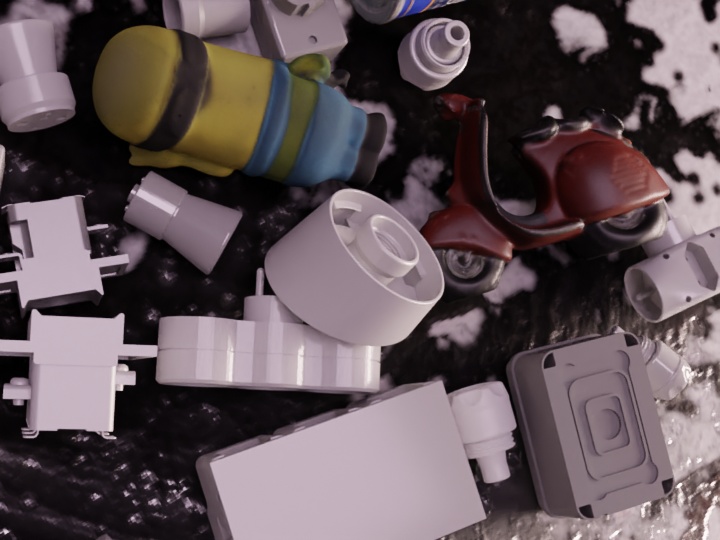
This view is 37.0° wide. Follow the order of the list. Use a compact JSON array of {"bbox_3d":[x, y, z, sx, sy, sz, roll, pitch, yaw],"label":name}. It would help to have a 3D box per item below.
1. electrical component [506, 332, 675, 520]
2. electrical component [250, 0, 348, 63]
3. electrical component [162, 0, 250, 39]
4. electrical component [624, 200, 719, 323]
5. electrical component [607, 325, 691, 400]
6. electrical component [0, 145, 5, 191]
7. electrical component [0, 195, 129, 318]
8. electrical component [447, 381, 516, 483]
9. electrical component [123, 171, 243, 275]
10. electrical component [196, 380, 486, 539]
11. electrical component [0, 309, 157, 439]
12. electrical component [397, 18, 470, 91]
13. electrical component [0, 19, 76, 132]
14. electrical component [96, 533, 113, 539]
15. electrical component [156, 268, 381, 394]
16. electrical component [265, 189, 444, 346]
[{"bbox_3d":[0.151,0.103,0.715,0.078,0.057,0.113,-12,86,-20],"label":"electrical component"},{"bbox_3d":[-0.041,-0.178,0.683,0.047,0.076,0.083,-18,88,-20],"label":"electrical component"},{"bbox_3d":[-0.097,-0.165,0.682,0.046,0.040,0.040,-12,86,-25],"label":"electrical component"},{"bbox_3d":[0.224,-0.013,0.764,0.077,0.043,0.079,-23,81,-16],"label":"electrical component"},{"bbox_3d":[0.198,0.062,0.749,0.061,0.035,0.035,39,72,-6],"label":"electrical component"},{"bbox_3d":[-0.238,-0.072,0.617,0.066,0.047,0.076,10,79,-17],"label":"electrical component"},{"bbox_3d":[-0.181,-0.009,0.630,0.081,0.042,0.063,-10,82,-20],"label":"electrical component"},{"bbox_3d":[0.081,0.106,0.699,0.043,0.043,0.062,-15,87,-20],"label":"electrical component"},{"bbox_3d":[-0.111,-0.031,0.658,0.065,0.044,0.044,29,74,-7],"label":"electrical component"},{"bbox_3d":[-0.013,0.133,0.654,0.150,0.062,0.089,-17,88,-20],"label":"electrical component"},{"bbox_3d":[-0.158,0.057,0.585,0.079,0.121,0.063,4,84,-18],"label":"electrical component"},{"bbox_3d":[0.053,-0.147,0.717,0.043,0.062,0.043,3,81,-18],"label":"electrical component"},{"bbox_3d":[-0.197,-0.115,0.638,0.045,0.045,0.055,-17,88,-20],"label":"electrical component"},{"bbox_3d":[-0.190,0.197,0.590,0.138,0.052,0.073,-44,97,-19],"label":"electrical component"},{"bbox_3d":[-0.054,0.036,0.660,0.138,0.052,0.073,5,80,-18],"label":"electrical component"},{"bbox_3d":[0.000,0.000,0.659,0.099,0.064,0.099,32,31,-22],"label":"electrical component"}]
